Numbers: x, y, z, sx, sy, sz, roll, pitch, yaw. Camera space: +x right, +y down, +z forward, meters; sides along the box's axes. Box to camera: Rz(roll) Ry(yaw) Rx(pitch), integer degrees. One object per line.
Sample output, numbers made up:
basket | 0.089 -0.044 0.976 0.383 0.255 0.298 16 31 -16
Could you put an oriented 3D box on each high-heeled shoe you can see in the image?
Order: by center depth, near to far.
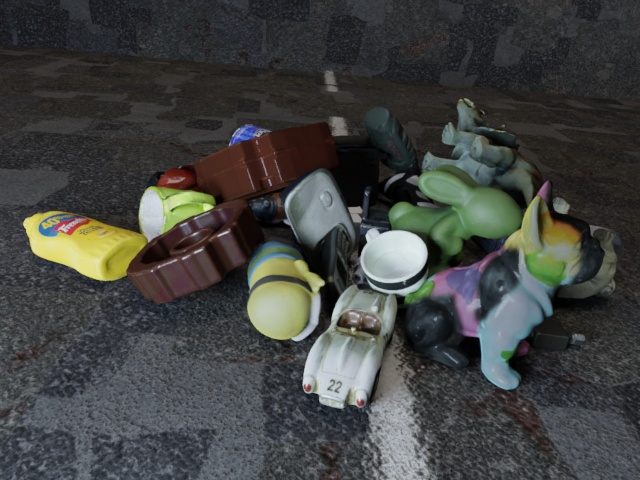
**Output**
high-heeled shoe | 0.160 -0.049 0.979 0.145 0.086 0.249 -38 32 -26

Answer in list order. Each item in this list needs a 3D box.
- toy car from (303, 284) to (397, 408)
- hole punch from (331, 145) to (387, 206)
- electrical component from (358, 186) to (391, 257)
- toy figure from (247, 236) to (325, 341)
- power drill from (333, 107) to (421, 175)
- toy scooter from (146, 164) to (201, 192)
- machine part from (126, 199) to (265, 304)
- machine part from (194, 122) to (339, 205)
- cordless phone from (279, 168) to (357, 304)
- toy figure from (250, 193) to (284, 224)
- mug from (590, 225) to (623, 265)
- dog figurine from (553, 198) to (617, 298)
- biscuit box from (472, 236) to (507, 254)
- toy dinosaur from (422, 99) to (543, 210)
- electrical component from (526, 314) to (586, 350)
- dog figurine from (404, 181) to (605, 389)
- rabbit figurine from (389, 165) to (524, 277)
toy car | 0.039 0.113 0.600 0.074 0.056 0.202 12 25 13
hole punch | 0.052 -0.132 1.067 0.142 0.115 0.092 -4 19 -20
electrical component | 0.086 -0.020 0.822 0.048 0.119 0.075 9 23 8
toy figure | -0.053 0.057 0.673 0.089 0.082 0.180 -3 29 -15
power drill | 0.098 -0.179 1.144 0.208 0.231 0.086 2 62 23
toy scooter | -0.213 -0.093 0.970 0.135 0.075 0.184 14 22 15
machine part | -0.159 0.014 0.698 0.179 0.056 0.179 -22 21 9
machine part | -0.085 -0.120 0.886 0.201 0.087 0.201 -11 6 46
cordless phone | -0.001 -0.003 0.740 0.089 0.146 0.184 -20 26 10
toy figure | -0.056 -0.062 0.953 0.154 0.064 0.058 -19 72 -33
mug | 0.432 0.007 0.883 0.109 0.080 0.107 -10 20 -20
dog figurine | 0.317 0.060 0.760 0.172 0.121 0.190 38 64 16
biscuit box | 0.300 -0.036 0.964 0.059 0.062 0.203 3 25 -10
toy dinosaur | 0.317 -0.121 0.951 0.192 0.131 0.405 6 32 -19
electrical component | 0.288 0.113 0.691 0.094 0.021 0.063 7 25 3
dog figurine | 0.200 0.038 0.606 0.192 0.219 0.108 20 25 27
rabbit figurine | 0.195 -0.030 0.761 0.170 0.159 0.121 -25 1 32
